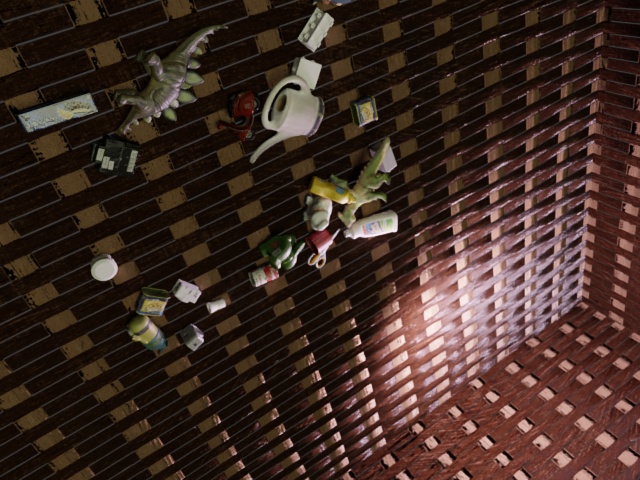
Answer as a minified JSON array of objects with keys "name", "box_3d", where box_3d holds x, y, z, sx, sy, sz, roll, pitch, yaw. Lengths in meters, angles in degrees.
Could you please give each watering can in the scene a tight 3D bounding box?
[{"name":"watering can","box_3d":[-0.115,-0.415,1.830,0.224,0.106,0.341,5,124,-35]}]

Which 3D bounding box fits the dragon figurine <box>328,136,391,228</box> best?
[{"name":"dragon figurine","box_3d":[0.148,-0.228,2.071,0.243,0.125,0.401,-6,125,-12]}]

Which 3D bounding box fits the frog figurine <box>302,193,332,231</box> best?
[{"name":"frog figurine","box_3d":[0.006,-0.102,2.021,0.122,0.162,0.136,16,105,-38]}]
